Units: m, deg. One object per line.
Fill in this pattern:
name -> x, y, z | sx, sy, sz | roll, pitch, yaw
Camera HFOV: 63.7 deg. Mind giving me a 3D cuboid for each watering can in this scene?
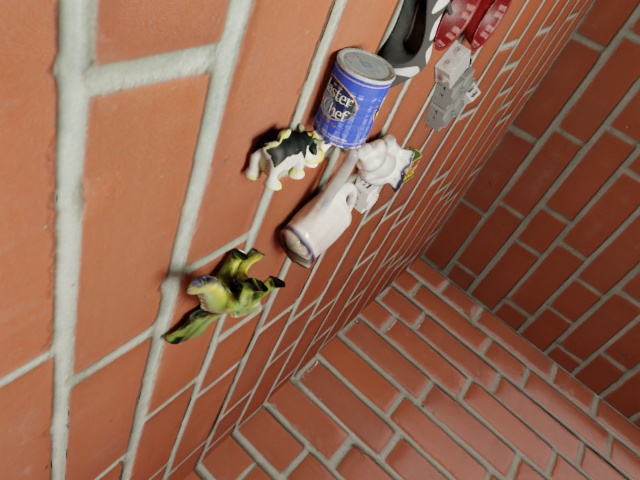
watering can -> 0.004, -0.058, 1.154 | 0.227, 0.105, 0.341 | -45, 164, -17

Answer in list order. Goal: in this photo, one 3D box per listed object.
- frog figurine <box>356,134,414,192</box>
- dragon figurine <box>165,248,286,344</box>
frog figurine -> 0.137, -0.200, 1.271 | 0.159, 0.125, 0.135 | 12, 133, -31
dragon figurine -> -0.210, 0.135, 1.029 | 0.240, 0.123, 0.410 | -47, 165, 16
